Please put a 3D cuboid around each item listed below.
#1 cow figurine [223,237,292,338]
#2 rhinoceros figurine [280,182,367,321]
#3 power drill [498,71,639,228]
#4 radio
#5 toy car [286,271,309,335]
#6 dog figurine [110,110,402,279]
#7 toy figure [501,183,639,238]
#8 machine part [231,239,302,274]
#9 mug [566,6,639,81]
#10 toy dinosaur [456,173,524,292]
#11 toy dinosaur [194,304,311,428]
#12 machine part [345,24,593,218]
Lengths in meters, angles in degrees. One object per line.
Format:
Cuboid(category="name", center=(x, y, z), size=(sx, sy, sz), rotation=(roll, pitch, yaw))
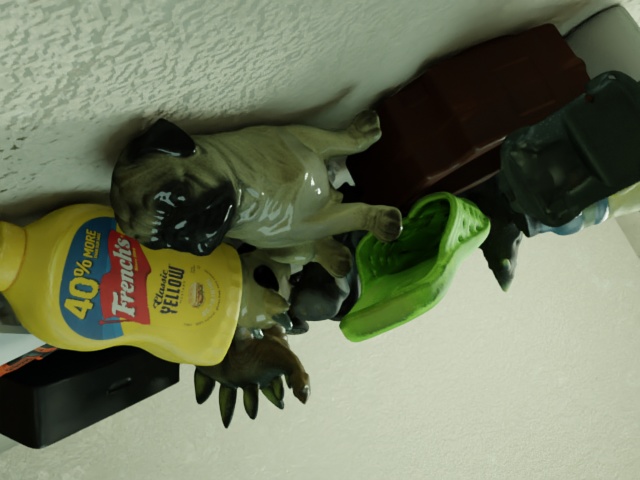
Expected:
Cuboid(category="cow figurine", center=(-0.104, 0.044, 0.503), size=(0.195, 0.127, 0.085), rotation=(-13, 172, -45))
Cuboid(category="rhinoceros figurine", center=(0.022, 0.013, 0.546), size=(0.073, 0.111, 0.190), rotation=(-6, -145, 23))
Cuboid(category="power drill", center=(0.238, -0.089, 0.408), size=(0.232, 0.086, 0.207), rotation=(-35, 177, 42))
Cuboid(category="radio", center=(-0.295, 0.166, 0.672), size=(0.131, 0.073, 0.229), rotation=(7, -173, 25))
Cuboid(category="toy car", center=(-0.079, 0.108, 0.794), size=(0.053, 0.089, 0.202), rotation=(18, 151, -35))
Cuboid(category="dog figurine", center=(-0.062, -0.027, 0.396), size=(0.190, 0.121, 0.172), rotation=(-6, 158, -29))
Cuboid(category="toy figure", center=(0.290, -0.055, 0.563), size=(0.180, 0.082, 0.089), rotation=(-25, 140, 7))
Cuboid(category="machine part", center=(-0.060, 0.011, 0.633), size=(0.243, 0.079, 0.079), rotation=(-23, 171, -27))
Cuboid(category="mug", center=(0.291, -0.158, 0.546), size=(0.081, 0.107, 0.109), rotation=(-15, 157, -38))
Cuboid(category="toy dinosaur", center=(0.294, -0.122, 0.722), size=(0.405, 0.131, 0.192), rotation=(-52, 160, -14))
Cuboid(category="toy dinosaur", center=(-0.141, 0.138, 0.748), size=(0.105, 0.198, 0.472), rotation=(-9, -165, -32))
Cuboid(category="machine part", center=(0.136, -0.103, 0.516), size=(0.201, 0.087, 0.201), rotation=(-25, 170, -17))
